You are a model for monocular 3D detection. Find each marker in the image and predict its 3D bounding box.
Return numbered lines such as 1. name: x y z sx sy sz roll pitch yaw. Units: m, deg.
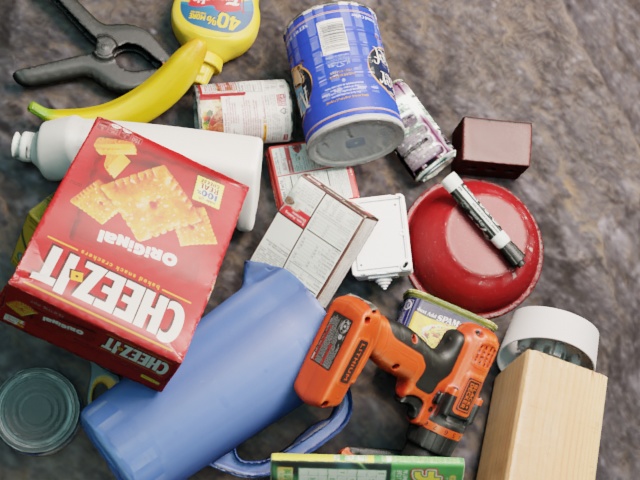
1. marker: 0.171 -0.019 1.108 0.020 0.020 0.121 -38 84 -16

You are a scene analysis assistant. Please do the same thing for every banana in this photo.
1. banana: -0.200 -0.146 1.116 0.198 0.069 0.037 -23 49 -1

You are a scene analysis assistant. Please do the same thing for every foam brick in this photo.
1. foam brick: 0.188 -0.100 1.173 0.078 0.053 0.051 4 75 -6

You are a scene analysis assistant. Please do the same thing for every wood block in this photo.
1. wood block: 0.211 0.225 1.045 0.090 0.090 0.206 20 59 -5

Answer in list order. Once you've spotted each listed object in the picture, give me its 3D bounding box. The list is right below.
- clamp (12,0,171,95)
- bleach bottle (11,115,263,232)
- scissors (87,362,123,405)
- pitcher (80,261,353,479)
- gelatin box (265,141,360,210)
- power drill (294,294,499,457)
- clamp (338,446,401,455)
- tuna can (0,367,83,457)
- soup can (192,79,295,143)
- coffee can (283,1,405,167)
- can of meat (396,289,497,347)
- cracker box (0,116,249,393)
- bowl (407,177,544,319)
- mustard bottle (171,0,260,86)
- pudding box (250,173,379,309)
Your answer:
1. clamp: -0.235 -0.211 1.146 0.171 0.039 0.120 8 83 -12
2. bleach bottle: -0.188 -0.074 1.096 0.251 0.103 0.068 8 46 0
3. scissors: -0.211 0.104 1.079 0.096 0.016 0.202 -14 78 -13
4. pitcher: -0.094 0.149 1.018 0.242 0.145 0.149 -35 46 -18
5. gelatin box: -0.009 -0.069 1.147 0.089 0.030 0.073 -11 78 -10
6. power drill: 0.069 0.144 1.004 0.187 0.057 0.184 25 87 -34
7. clamp: 0.097 0.286 1.065 0.210 0.036 0.164 33 72 1
8. tuna can: -0.276 0.168 1.043 0.086 0.034 0.086 2 75 -8
9. soup can: -0.082 -0.134 1.134 0.102 0.068 0.068 -5 76 -10
10. coffee can: 0.024 -0.161 1.110 0.102 0.103 0.140 -8 68 -10
11. can of meat: 0.121 0.110 1.105 0.102 0.057 0.084 23 75 -2
12. cracker box: -0.174 0.007 0.974 0.164 0.072 0.213 26 50 -10
13. bowl: 0.170 0.001 1.142 0.162 0.055 0.162 2 75 -8
14. mustard bottle: -0.111 -0.255 1.167 0.096 0.058 0.191 13 74 -3
15. pudding box: -0.007 0.001 1.089 0.090 0.039 0.113 35 102 22
